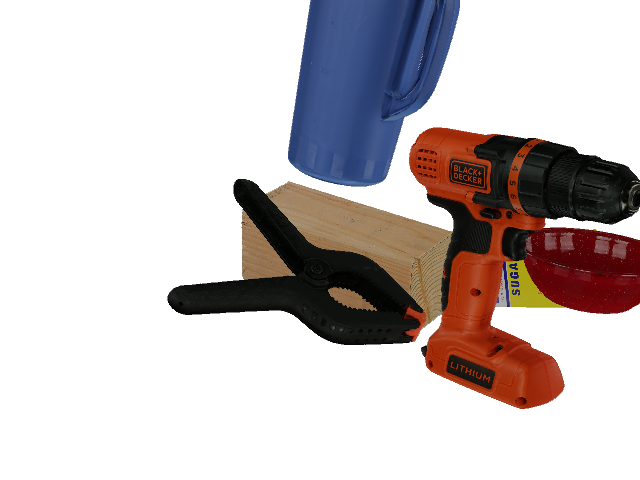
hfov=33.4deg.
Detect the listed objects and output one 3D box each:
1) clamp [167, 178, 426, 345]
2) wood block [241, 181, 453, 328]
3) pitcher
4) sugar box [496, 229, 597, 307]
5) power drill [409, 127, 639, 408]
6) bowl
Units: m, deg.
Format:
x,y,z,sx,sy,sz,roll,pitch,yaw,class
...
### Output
x,y,z,sx,sy,sz,roll,pitch,yaw,class
-0.016,0.040,0.901,0.210,0.036,0.164,27,46,7,clamp
0.026,0.017,1.110,0.206,0.091,0.090,19,31,30,wood block
0.048,-0.179,1.079,0.145,0.243,0.149,12,18,-1,pitcher
0.254,0.034,1.303,0.176,0.093,0.048,-1,21,-10,sugar box
0.138,0.019,0.755,0.057,0.188,0.185,-12,21,-38,power drill
0.278,0.034,1.097,0.162,0.055,0.162,4,17,-1,bowl
